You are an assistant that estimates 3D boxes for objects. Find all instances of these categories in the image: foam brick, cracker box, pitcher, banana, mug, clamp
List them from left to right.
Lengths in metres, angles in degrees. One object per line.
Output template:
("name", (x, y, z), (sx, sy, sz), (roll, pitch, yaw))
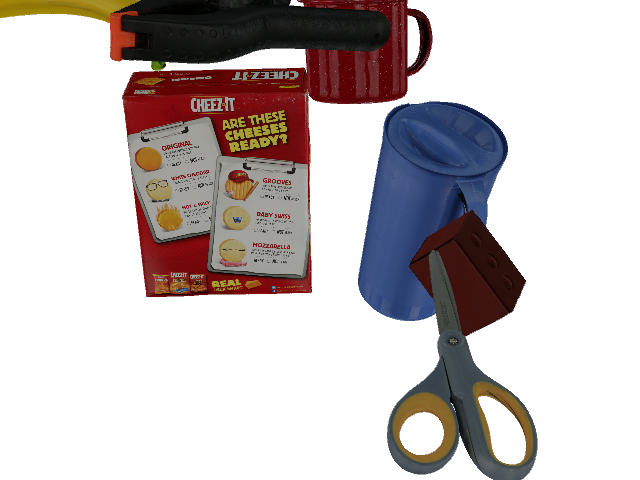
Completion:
("banana", (-0.193, -0.182, 0.820), (0.198, 0.069, 0.037), (15, -38, 19))
("cracker box", (-0.090, -0.052, 1.006), (0.164, 0.214, 0.072), (-1, 31, 0))
("clamp", (-0.056, -0.139, 0.666), (0.171, 0.039, 0.120), (-7, 22, -27))
("mug", (0.039, -0.157, 0.864), (0.117, 0.081, 0.093), (-11, 18, -29))
("pitcher", (0.117, -0.019, 1.185), (0.145, 0.243, 0.149), (24, 43, 14))
("foam brick", (0.119, 0.027, 0.857), (0.051, 0.078, 0.053), (-33, 10, 34))

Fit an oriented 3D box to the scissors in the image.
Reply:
("scissors", (0.069, 0.077, 0.680), (0.096, 0.016, 0.202), (-12, 40, -13))
